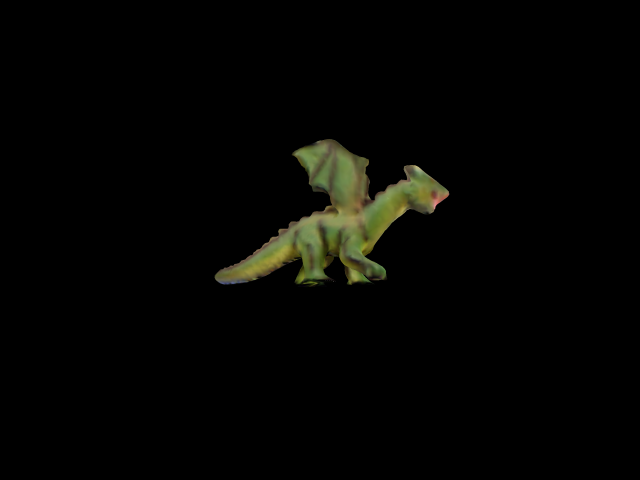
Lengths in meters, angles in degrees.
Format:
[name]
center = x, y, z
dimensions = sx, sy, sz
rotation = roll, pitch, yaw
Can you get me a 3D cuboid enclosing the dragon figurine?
[dragon figurine]
center = 0.003, -0.043, 0.850
dimensions = 0.410, 0.244, 0.121
rotation = -2, -7, 18
